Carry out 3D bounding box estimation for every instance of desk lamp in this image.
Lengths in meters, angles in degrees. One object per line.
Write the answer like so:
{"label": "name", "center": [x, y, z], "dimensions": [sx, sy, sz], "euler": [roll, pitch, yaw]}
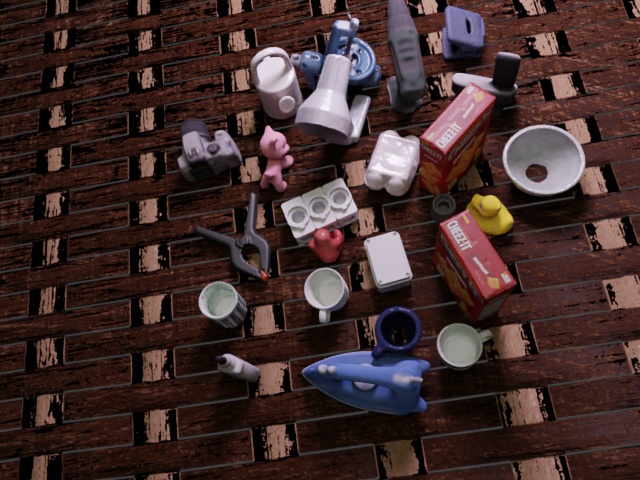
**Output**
{"label": "desk lamp", "center": [0.031, -0.295, 1.275], "dimensions": [0.117, 0.214, 0.203], "euler": [13, 72, 13]}

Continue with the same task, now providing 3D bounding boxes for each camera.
{"label": "camera", "center": [-0.276, -0.229, 1.355], "dimensions": [0.143, 0.101, 0.136], "euler": [-20, 69, 1]}

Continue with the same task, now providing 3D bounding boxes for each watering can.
{"label": "watering can", "center": [-0.099, -0.369, 1.331], "dimensions": [0.101, 0.194, 0.172], "euler": [-44, 70, -8]}

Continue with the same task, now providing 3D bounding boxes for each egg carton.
{"label": "egg carton", "center": [0.167, -0.173, 1.289], "dimensions": [0.107, 0.069, 0.150], "euler": [16, 73, 13]}

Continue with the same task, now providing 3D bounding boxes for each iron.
{"label": "iron", "center": [0.080, 0.264, 1.103], "dimensions": [0.258, 0.141, 0.119], "euler": [4, 71, 10]}

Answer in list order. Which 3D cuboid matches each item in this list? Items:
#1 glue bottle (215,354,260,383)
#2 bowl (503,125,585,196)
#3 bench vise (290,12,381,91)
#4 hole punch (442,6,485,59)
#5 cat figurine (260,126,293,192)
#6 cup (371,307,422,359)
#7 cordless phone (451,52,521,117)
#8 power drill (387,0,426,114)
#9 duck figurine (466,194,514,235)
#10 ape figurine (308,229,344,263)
{"label": "glue bottle", "center": [-0.173, 0.247, 1.128], "dimensions": [0.078, 0.173, 0.037], "euler": [14, 73, 13]}
{"label": "bowl", "center": [0.476, -0.159, 1.237], "dimensions": [0.167, 0.075, 0.167], "euler": [-3, 70, 7]}
{"label": "bench vise", "center": [0.033, -0.419, 1.317], "dimensions": [0.207, 0.220, 0.121], "euler": [-13, 69, 3]}
{"label": "hole punch", "center": [0.345, -0.501, 1.371], "dimensions": [0.101, 0.091, 0.108], "euler": [-2, 70, 7]}
{"label": "cat figurine", "center": [-0.107, -0.190, 1.308], "dimensions": [0.067, 0.118, 0.128], "euler": [7, 71, 11]}
{"label": "cup", "center": [0.148, 0.197, 1.143], "dimensions": [0.091, 0.095, 0.118], "euler": [41, 80, 19]}
{"label": "cordless phone", "center": [0.369, -0.367, 1.268], "dimensions": [0.147, 0.185, 0.094], "euler": [13, 72, 13]}
{"label": "power drill", "center": [0.189, -0.394, 1.291], "dimensions": [0.075, 0.208, 0.229], "euler": [-11, 69, 4]}
{"label": "duck figurine", "center": [0.362, -0.061, 1.211], "dimensions": [0.104, 0.086, 0.077], "euler": [34, 78, 18]}
{"label": "ape figurine", "center": [0.011, 0.004, 1.234], "dimensions": [0.077, 0.092, 0.076], "euler": [-4, 69, 7]}
